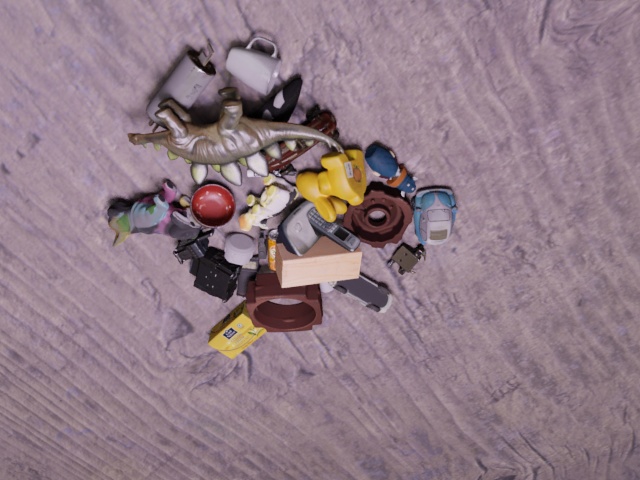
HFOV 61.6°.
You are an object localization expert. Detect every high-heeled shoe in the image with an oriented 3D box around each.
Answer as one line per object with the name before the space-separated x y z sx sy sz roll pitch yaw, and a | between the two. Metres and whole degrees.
high-heeled shoe | -0.156 -0.294 1.223 0.145 0.086 0.248 40 103 8

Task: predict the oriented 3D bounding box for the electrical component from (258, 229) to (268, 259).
electrical component | -0.151 0.020 1.422 0.021 0.063 0.093 2 125 0

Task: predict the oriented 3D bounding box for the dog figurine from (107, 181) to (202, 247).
dog figurine | -0.430 -0.042 1.367 0.219 0.108 0.191 -30 121 25

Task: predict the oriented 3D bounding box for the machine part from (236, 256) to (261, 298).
machine part | -0.206 0.100 1.496 0.084 0.039 0.138 0 123 -9

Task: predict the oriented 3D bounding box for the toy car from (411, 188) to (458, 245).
toy car | 0.287 -0.044 1.346 0.109 0.103 0.161 -1 122 3

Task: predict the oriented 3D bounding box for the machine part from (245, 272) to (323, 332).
machine part | -0.095 0.171 1.480 0.202 0.087 0.200 -3 142 5

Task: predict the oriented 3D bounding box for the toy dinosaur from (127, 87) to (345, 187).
toy dinosaur | -0.188 -0.220 1.157 0.472 0.105 0.198 -3 129 9

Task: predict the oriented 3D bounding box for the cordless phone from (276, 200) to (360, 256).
cordless phone | -0.003 -0.004 1.329 0.184 0.146 0.088 31 135 12

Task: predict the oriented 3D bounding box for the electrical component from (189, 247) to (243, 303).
electrical component | -0.288 0.090 1.456 0.134 0.058 0.114 26 121 11

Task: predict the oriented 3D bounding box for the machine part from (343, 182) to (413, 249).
machine part | 0.145 -0.063 1.365 0.179 0.056 0.179 1 125 2

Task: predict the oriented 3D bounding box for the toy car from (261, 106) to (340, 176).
toy car | -0.049 -0.225 1.255 0.202 0.053 0.089 -33 121 14

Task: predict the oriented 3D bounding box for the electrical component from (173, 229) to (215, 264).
electrical component | -0.322 0.010 1.416 0.119 0.075 0.047 -21 120 12

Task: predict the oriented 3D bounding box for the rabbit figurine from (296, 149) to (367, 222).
rabbit figurine | 0.024 -0.132 1.291 0.173 0.122 0.162 -6 109 32

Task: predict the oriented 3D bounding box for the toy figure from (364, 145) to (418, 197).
toy figure | 0.174 -0.167 1.293 0.154 0.058 0.064 38 123 -27

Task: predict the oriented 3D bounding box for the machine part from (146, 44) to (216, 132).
machine part | -0.307 -0.327 1.183 0.079 0.079 0.243 38 117 -22

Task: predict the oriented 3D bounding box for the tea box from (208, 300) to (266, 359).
tea box | -0.241 0.266 1.589 0.098 0.068 0.169 37 118 -21

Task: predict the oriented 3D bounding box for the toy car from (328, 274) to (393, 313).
toy car | 0.113 0.136 1.490 0.201 0.056 0.073 30 85 -17

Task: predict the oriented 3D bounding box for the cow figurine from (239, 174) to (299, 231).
cow figurine | -0.131 -0.083 1.349 0.098 0.068 0.167 14 130 -43

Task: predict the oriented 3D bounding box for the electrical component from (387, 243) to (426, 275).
electrical component | 0.238 0.051 1.449 0.078 0.045 0.102 37 119 11

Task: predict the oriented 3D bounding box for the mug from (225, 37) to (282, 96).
mug | -0.142 -0.378 1.145 0.107 0.081 0.109 22 123 -2
